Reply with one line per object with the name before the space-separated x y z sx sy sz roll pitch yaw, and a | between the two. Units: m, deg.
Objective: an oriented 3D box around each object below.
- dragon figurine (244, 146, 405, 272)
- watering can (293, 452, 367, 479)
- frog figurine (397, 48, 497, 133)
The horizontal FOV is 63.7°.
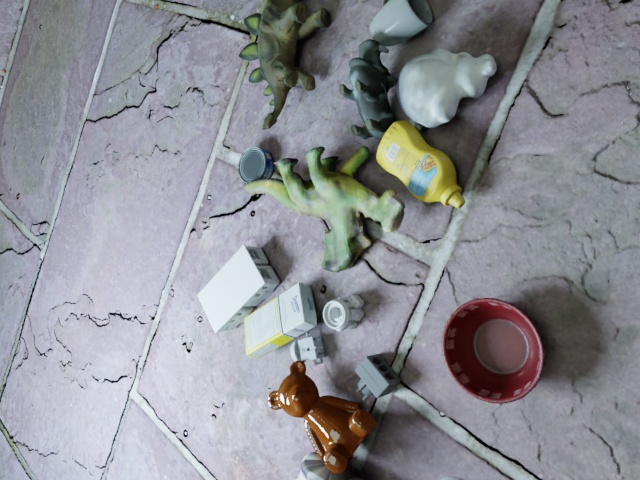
dragon figurine | 0.003 -0.052 1.037 0.407 0.123 0.244 -15 84 43
watering can | 0.045 0.529 0.921 0.349 0.104 0.224 14 92 37
frog figurine | 0.218 -0.269 0.889 0.158 0.121 0.140 -13 58 46
